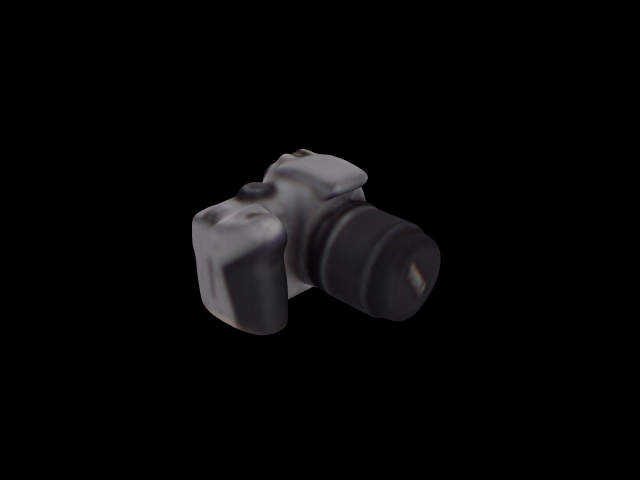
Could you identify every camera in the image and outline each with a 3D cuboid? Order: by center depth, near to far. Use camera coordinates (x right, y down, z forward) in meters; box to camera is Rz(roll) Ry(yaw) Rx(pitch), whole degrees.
[{"bbox_3d":[0.004,0.001,0.400,0.136,0.101,0.143,25,37,39],"label":"camera"}]
